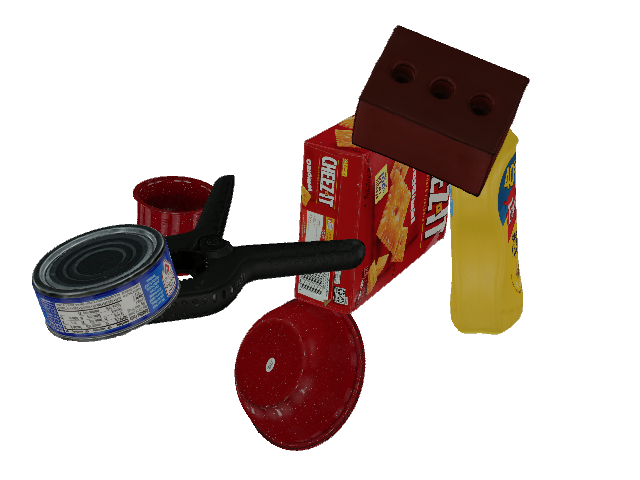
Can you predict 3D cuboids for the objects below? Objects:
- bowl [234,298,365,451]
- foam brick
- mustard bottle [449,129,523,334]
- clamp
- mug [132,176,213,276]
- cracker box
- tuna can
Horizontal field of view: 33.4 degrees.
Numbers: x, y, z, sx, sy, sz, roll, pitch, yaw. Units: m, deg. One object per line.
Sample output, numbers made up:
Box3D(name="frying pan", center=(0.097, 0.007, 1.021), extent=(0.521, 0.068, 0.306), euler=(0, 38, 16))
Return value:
Box3D(name="bowl", center=(-0.035, 0.129, 1.079), extent=(0.162, 0.162, 0.055), euler=(0, -15, 40))
Box3D(name="foam brick", center=(0.063, -0.069, 0.570), extent=(0.078, 0.053, 0.051), euler=(23, -21, 9))
Box3D(name="mustard bottle", center=(0.129, -0.029, 0.847), extent=(0.058, 0.191, 0.096), euler=(1, 18, 19))
Box3D(name="clamp", center=(-0.091, 0.010, 0.864), extent=(0.209, 0.036, 0.165), euler=(-24, 41, -36))
Box3D(name="mug", center=(-0.161, -0.020, 1.162), extent=(0.093, 0.081, 0.117), euler=(-5, 29, -21))
Box3D(name="cracker box", center=(0.060, -0.045, 1.050), extent=(0.072, 0.164, 0.213), euler=(18, 29, 26))
Box3D(name="tuna can", center=(-0.132, 0.024, 0.655), extent=(0.086, 0.034, 0.086), euler=(-10, 28, 5))
